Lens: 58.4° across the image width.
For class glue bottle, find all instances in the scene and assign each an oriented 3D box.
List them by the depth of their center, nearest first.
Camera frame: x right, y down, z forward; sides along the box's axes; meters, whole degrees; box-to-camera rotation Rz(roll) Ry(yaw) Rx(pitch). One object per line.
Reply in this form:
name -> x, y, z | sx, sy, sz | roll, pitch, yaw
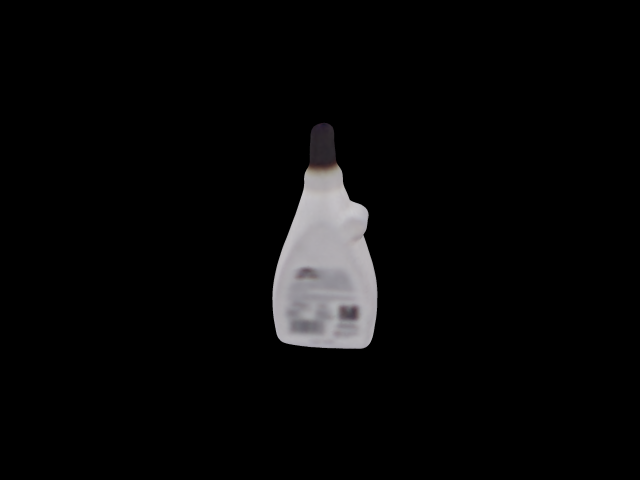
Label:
glue bottle -> 0.004, 0.001, 0.400 | 0.078, 0.173, 0.037 | 3, 33, 5
